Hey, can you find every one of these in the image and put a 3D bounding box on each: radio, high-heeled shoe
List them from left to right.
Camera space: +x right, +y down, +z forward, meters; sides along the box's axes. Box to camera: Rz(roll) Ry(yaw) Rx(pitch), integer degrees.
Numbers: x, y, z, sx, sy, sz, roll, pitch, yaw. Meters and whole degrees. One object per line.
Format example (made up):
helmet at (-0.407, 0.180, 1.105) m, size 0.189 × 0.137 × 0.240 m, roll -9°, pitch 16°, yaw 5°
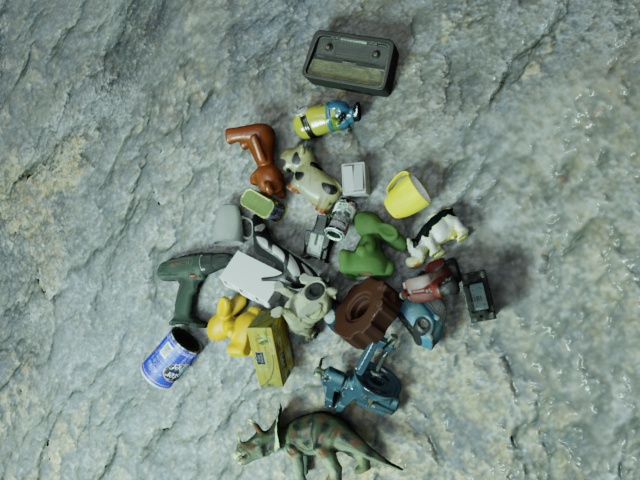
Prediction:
high-heeled shoe at (-0.096, 0.020, 1.390) m, size 0.145 × 0.086 × 0.249 m, roll -6°, pitch 56°, yaw -11°
radio at (0.081, -0.453, 1.379) m, size 0.230 × 0.073 × 0.131 m, roll 16°, pitch 91°, yaw 18°

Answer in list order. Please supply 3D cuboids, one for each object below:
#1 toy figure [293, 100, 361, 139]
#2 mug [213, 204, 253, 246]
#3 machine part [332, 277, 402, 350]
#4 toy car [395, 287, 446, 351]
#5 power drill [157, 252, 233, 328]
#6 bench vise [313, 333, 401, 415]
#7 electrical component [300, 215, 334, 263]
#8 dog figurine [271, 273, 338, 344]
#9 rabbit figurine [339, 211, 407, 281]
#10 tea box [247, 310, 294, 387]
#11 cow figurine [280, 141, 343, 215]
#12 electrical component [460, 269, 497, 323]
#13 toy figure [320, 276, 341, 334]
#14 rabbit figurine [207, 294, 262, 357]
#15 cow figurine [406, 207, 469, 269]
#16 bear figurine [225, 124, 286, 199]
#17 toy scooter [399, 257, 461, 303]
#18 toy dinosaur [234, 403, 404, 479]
toy figure at (0.017, -0.312, 1.387) m, size 0.180 × 0.082 × 0.089 m, roll -3°, pitch 83°, yaw 15°
mug at (-0.235, -0.042, 1.453) m, size 0.110 × 0.081 × 0.107 m, roll -2°, pitch 80°, yaw -1°
machine part at (0.105, 0.168, 1.256) m, size 0.056 × 0.179 × 0.179 m, roll 39°, pitch 101°, yaw -24°
toy car at (0.244, 0.174, 1.275) m, size 0.103 × 0.109 × 0.162 m, roll -30°, pitch 60°, yaw -11°
power drill at (-0.342, 0.137, 1.472) m, size 0.232 × 0.086 × 0.207 m, roll 0°, pitch 90°, yaw 20°
bench vise at (0.107, 0.311, 1.281) m, size 0.224 × 0.129 × 0.240 m, roll 28°, pitch 113°, yaw 10°
electrical component at (-0.003, -0.004, 1.387) m, size 0.075 × 0.047 × 0.119 m, roll 10°, pitch 89°, yaw 18°
dog figurine at (-0.017, 0.182, 1.319) m, size 0.173 × 0.190 × 0.121 m, roll -3°, pitch 52°, yaw 23°
rabbit figurine at (0.125, 0.004, 1.312) m, size 0.159 × 0.121 × 0.170 m, roll -6°, pitch 69°, yaw 25°
tea box at (-0.122, 0.272, 1.352) m, size 0.068 × 0.098 × 0.169 m, roll -4°, pitch 107°, yaw 18°
cow figurine at (-0.025, -0.168, 1.388) m, size 0.195 × 0.085 × 0.127 m, roll 41°, pitch 97°, yaw 13°
electrical component at (0.359, 0.127, 1.215) m, size 0.058 × 0.134 × 0.115 m, roll -15°, pitch 83°, yaw 16°
toy figure at (0.023, 0.161, 1.363) m, size 0.064 × 0.057 × 0.154 m, roll -31°, pitch 77°, yaw 4°
rabbit figurine at (-0.233, 0.226, 1.415) m, size 0.173 × 0.122 × 0.162 m, roll -2°, pitch 92°, yaw 36°
cow figurine at (0.265, -0.005, 1.290) m, size 0.167 × 0.068 × 0.098 m, roll -34°, pitch 71°, yaw 10°
bear figurine at (-0.163, -0.202, 1.421) m, size 0.132 × 0.120 × 0.195 m, roll -7°, pitch 89°, yaw 21°
toy scooter at (0.252, 0.097, 1.230) m, size 0.135 × 0.184 × 0.075 m, roll -19°, pitch 98°, yaw 20°
toy dinosaur at (-0.006, 0.481, 1.298) m, size 0.405 × 0.131 × 0.192 m, roll -17°, pitch 85°, yaw 22°
